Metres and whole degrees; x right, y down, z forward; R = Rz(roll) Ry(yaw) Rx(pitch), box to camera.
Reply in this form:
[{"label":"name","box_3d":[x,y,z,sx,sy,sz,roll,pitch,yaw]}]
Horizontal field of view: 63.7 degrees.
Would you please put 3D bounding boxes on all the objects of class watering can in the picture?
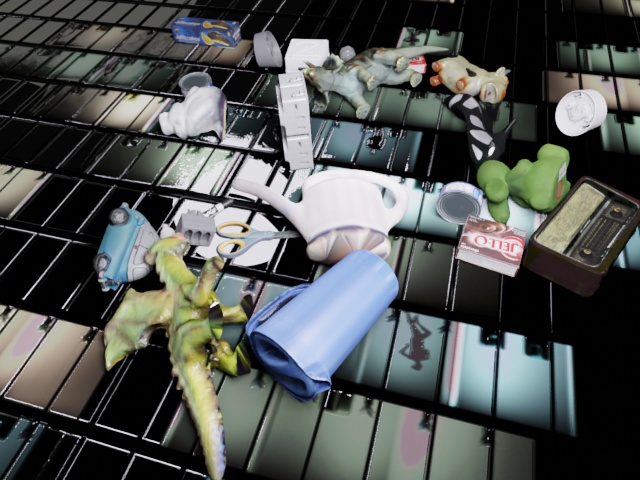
[{"label":"watering can","box_3d":[0.003,-0.050,0.984,0.348,0.101,0.230,-3,49,-3]}]

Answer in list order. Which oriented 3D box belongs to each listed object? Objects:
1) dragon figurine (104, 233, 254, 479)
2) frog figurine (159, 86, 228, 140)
[{"label":"dragon figurine","box_3d":[-0.243,0.162,0.837,0.242,0.120,0.419,-10,60,19]},{"label":"frog figurine","box_3d":[-0.302,-0.307,1.230,0.159,0.120,0.140,3,67,-9]}]
